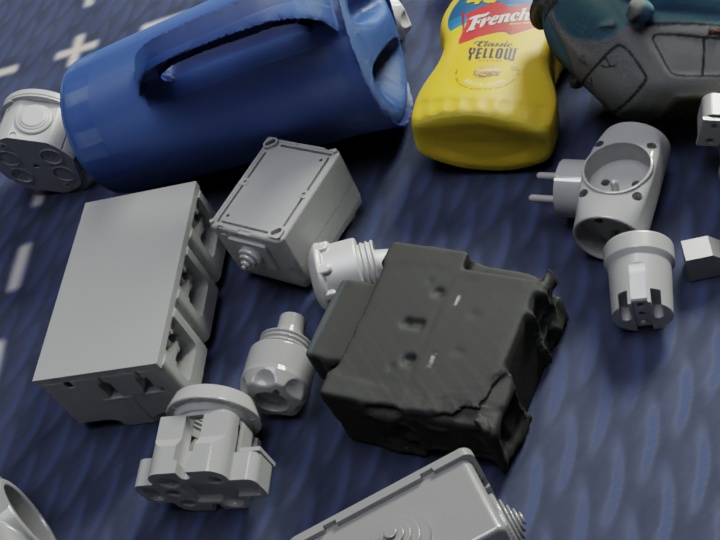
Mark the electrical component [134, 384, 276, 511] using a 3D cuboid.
[{"bbox_3d":[-0.089,0.104,0.633,0.078,0.058,0.057,-7,53,19],"label":"electrical component"}]

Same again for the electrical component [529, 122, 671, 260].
[{"bbox_3d":[0.144,-0.050,0.664,0.079,0.044,0.077,6,55,28],"label":"electrical component"}]

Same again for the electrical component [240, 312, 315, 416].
[{"bbox_3d":[-0.048,0.055,0.664,0.043,0.043,0.062,-4,50,21],"label":"electrical component"}]

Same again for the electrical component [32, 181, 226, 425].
[{"bbox_3d":[-0.148,0.023,0.723,0.089,0.061,0.150,-9,50,17],"label":"electrical component"}]

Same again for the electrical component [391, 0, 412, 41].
[{"bbox_3d":[0.005,-0.188,0.842,0.062,0.043,0.043,-35,47,-4],"label":"electrical component"}]

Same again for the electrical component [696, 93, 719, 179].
[{"bbox_3d":[0.240,-0.072,0.630,0.078,0.058,0.057,5,55,8],"label":"electrical component"}]

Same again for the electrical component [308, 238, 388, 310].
[{"bbox_3d":[0.000,0.000,0.689,0.062,0.048,0.048,-14,48,4],"label":"electrical component"}]

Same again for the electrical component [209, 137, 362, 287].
[{"bbox_3d":[-0.050,-0.032,0.725,0.062,0.061,0.096,14,60,32],"label":"electrical component"}]

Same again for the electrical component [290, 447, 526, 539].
[{"bbox_3d":[0.030,0.137,0.458,0.100,0.099,0.048,-28,34,0],"label":"electrical component"}]

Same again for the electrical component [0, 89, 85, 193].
[{"bbox_3d":[-0.252,-0.103,0.863,0.080,0.080,0.051,-4,57,21],"label":"electrical component"}]

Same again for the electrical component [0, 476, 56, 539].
[{"bbox_3d":[-0.222,0.166,0.643,0.059,0.053,0.095,-38,48,-9],"label":"electrical component"}]

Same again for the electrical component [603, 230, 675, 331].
[{"bbox_3d":[0.160,0.007,0.615,0.040,0.040,0.046,-7,57,19],"label":"electrical component"}]
